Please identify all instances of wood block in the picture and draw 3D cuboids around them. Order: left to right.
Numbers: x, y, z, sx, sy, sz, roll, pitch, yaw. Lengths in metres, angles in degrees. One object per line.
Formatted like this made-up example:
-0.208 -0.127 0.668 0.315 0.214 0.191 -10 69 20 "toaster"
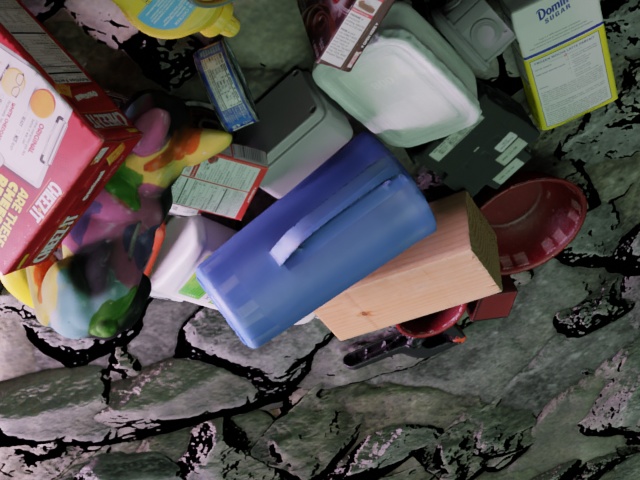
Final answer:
0.094 0.032 1.228 0.206 0.090 0.090 -19 135 23 "wood block"

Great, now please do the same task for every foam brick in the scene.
0.207 0.057 1.354 0.051 0.078 0.053 -7 137 -16 "foam brick"

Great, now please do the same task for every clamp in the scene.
0.113 0.132 1.420 0.171 0.039 0.120 12 129 -31 "clamp"

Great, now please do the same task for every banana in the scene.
-0.270 0.051 1.106 0.070 0.037 0.197 -27 141 17 "banana"

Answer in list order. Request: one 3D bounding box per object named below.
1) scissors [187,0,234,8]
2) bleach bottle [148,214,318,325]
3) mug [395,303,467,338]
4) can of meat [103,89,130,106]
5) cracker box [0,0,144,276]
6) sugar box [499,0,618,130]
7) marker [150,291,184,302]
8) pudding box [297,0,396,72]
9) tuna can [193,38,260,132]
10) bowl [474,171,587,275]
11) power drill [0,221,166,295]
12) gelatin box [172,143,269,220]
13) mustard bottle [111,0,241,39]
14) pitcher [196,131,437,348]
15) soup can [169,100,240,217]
-0.045 -0.278 0.930 0.201 0.016 0.096 -39 121 -15 "scissors"
-0.076 0.044 1.240 0.250 0.068 0.103 21 122 -39 "bleach bottle"
0.114 0.065 1.321 0.117 0.081 0.093 -23 138 2 "mug"
-0.205 -0.097 1.050 0.083 0.057 0.102 11 129 -34 "can of meat"
-0.276 -0.104 0.907 0.164 0.214 0.072 -48 170 25 "cracker box"
0.254 -0.204 1.132 0.093 0.048 0.176 -24 134 4 "sugar box"
-0.212 0.054 1.226 0.120 0.020 0.020 11 128 -30 "marker"
0.023 -0.220 0.972 0.039 0.113 0.090 15 126 -28 "pudding box"
-0.089 -0.147 1.021 0.034 0.086 0.086 -23 138 3 "tuna can"
0.237 -0.031 1.291 0.162 0.055 0.162 -11 137 -11 "bowl"
-0.270 0.007 1.127 0.187 0.057 0.185 7 134 -28 "power drill"
-0.104 -0.063 1.038 0.089 0.030 0.073 14 129 -21 "gelatin box"
-0.143 -0.231 0.933 0.191 0.058 0.096 29 102 -40 "mustard bottle"
-0.007 0.001 1.121 0.242 0.145 0.149 -37 126 -7 "pitcher"
-0.130 -0.081 1.085 0.068 0.068 0.102 7 131 -27 "soup can"
